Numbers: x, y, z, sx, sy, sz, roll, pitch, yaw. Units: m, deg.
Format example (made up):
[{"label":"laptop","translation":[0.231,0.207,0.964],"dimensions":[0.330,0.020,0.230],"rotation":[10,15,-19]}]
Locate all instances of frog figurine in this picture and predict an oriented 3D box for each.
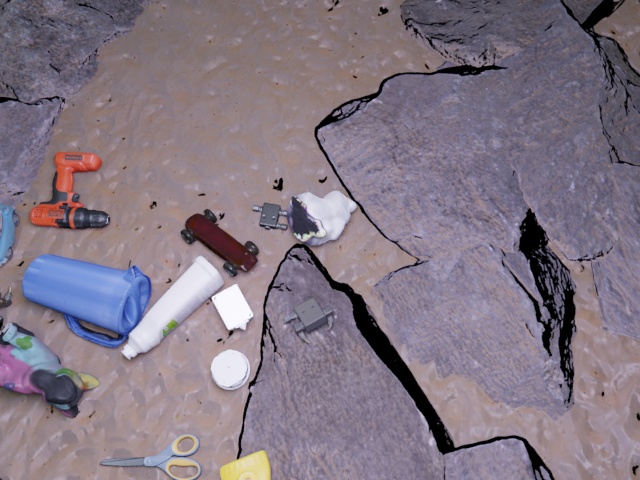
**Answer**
[{"label":"frog figurine","translation":[0.004,-0.062,1.225],"dimensions":[0.138,0.120,0.161],"rotation":[36,36,20]}]
